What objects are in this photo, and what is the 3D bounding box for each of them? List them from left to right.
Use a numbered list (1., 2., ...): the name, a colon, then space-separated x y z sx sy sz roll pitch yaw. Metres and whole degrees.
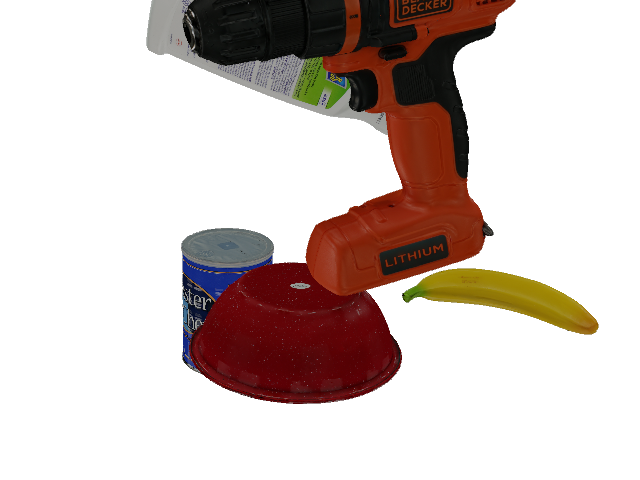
1. coffee can: -0.106 0.069 1.207 0.103 0.140 0.103 2 22 -1
2. bowl: -0.017 0.059 0.799 0.162 0.055 0.162 3 21 -1
3. bleach bottle: -0.015 -0.147 0.869 0.251 0.068 0.103 27 -35 2
4. power drill: 0.024 -0.065 0.578 0.184 0.188 0.057 -15 33 -17
5. banana: 0.187 0.061 1.105 0.198 0.037 0.069 8 40 12
